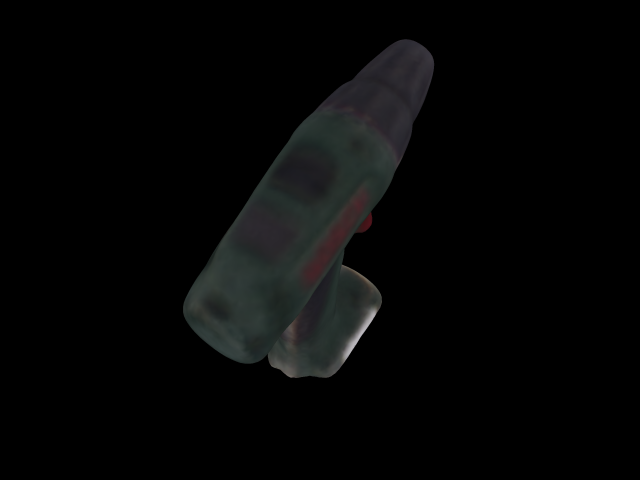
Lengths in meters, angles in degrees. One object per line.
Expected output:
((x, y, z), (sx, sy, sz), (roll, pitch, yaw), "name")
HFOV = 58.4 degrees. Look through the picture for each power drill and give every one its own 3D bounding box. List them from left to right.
((0.004, 0.001, 0.400), (0.075, 0.208, 0.230), (27, 58, 18), "power drill")
